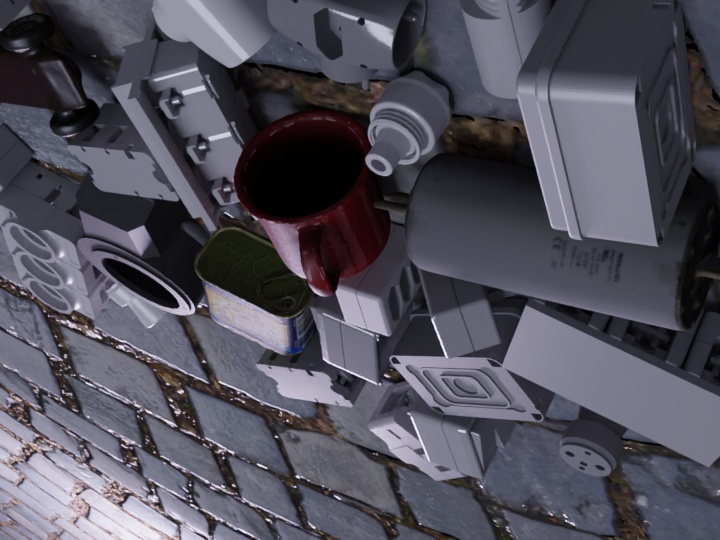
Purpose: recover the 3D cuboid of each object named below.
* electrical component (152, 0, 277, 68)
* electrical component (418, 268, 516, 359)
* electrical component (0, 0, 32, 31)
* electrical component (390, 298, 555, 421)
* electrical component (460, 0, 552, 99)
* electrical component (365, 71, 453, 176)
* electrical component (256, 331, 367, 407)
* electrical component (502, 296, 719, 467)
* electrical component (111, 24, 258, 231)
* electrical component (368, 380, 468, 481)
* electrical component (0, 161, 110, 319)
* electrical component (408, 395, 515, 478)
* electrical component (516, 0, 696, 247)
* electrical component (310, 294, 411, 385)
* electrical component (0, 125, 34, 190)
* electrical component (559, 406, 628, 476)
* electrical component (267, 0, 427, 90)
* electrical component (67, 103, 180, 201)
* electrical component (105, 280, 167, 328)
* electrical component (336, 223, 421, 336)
[{"bbox_3d":[-0.098,-0.161,0.647,0.079,0.044,0.077,-9,132,51],"label":"electrical component"},{"bbox_3d":[0.080,0.004,0.712,0.076,0.083,0.047,-18,136,6],"label":"electrical component"},{"bbox_3d":[-0.267,-0.205,0.693,0.150,0.089,0.061,8,144,36],"label":"electrical component"},{"bbox_3d":[0.090,0.066,0.806,0.113,0.057,0.078,-4,136,47],"label":"electrical component"},{"bbox_3d":[0.073,-0.129,0.531,0.043,0.043,0.081,13,146,31],"label":"electrical component"},{"bbox_3d":[0.025,-0.083,0.631,0.043,0.062,0.043,24,150,14],"label":"electrical component"},{"bbox_3d":[-0.036,0.080,0.951,0.089,0.055,0.050,2,140,42],"label":"electrical component"},{"bbox_3d":[0.179,0.052,0.693,0.150,0.061,0.089,26,151,11],"label":"electrical component"},{"bbox_3d":[-0.108,-0.098,0.728,0.063,0.078,0.121,-12,136,15],"label":"electrical component"},{"bbox_3d":[0.059,0.144,0.965,0.089,0.050,0.056,39,151,-13],"label":"electrical component"},{"bbox_3d":[-0.288,-0.022,1.029,0.089,0.061,0.150,27,151,10],"label":"electrical component"},{"bbox_3d":[0.089,0.128,0.899,0.061,0.061,0.096,15,147,29],"label":"electrical component"},{"bbox_3d":[0.124,-0.074,0.532,0.057,0.078,0.113,10,145,30],"label":"electrical component"},{"bbox_3d":[0.002,0.041,0.847,0.061,0.061,0.096,22,150,17],"label":"electrical component"},{"bbox_3d":[-0.353,-0.109,0.972,0.083,0.047,0.075,-8,132,49],"label":"electrical component"},{"bbox_3d":[0.179,0.120,0.807,0.045,0.055,0.045,24,150,14],"label":"electrical component"},{"bbox_3d":[-0.006,-0.132,0.604,0.077,0.043,0.079,22,150,17],"label":"electrical component"},{"bbox_3d":[-0.162,-0.092,0.805,0.089,0.055,0.050,9,144,35],"label":"electrical component"},{"bbox_3d":[-0.213,0.022,1.044,0.055,0.045,0.045,42,150,-17],"label":"electrical component"},{"bbox_3d":[0.000,0.000,0.781,0.077,0.065,0.047,17,148,25],"label":"electrical component"}]
